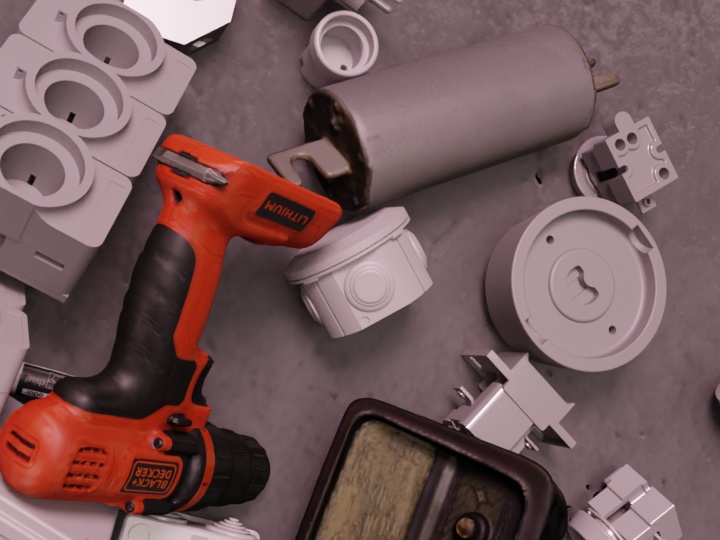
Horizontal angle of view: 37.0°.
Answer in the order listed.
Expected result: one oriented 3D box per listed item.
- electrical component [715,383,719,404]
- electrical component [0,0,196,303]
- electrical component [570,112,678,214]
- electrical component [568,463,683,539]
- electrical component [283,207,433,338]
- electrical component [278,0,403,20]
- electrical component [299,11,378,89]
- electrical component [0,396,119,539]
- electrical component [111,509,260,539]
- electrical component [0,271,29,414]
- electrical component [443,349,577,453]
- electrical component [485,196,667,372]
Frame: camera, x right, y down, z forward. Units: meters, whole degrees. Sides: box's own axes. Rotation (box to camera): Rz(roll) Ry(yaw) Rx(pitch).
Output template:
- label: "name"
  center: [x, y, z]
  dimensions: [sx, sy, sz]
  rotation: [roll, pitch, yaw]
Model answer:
- label: "electrical component"
  center: [0.285, 0.088, 0.719]
  dimensions: [0.080, 0.080, 0.051]
  rotation: [-28, 99, -19]
- label: "electrical component"
  center: [-0.155, -0.073, 0.561]
  dimensions: [0.089, 0.061, 0.150]
  rotation: [29, 47, -14]
- label: "electrical component"
  center: [0.170, -0.068, 0.708]
  dimensions: [0.048, 0.055, 0.066]
  rotation: [-29, 94, -19]
- label: "electrical component"
  center: [0.167, 0.163, 0.684]
  dimensions: [0.055, 0.066, 0.048]
  rotation: [-35, 131, -10]
- label: "electrical component"
  center: [0.000, 0.000, 0.632]
  dimensions: [0.080, 0.080, 0.051]
  rotation: [-32, 100, -19]
- label: "electrical component"
  center: [-0.009, -0.179, 0.644]
  dimensions: [0.076, 0.083, 0.047]
  rotation: [33, 75, -13]
- label: "electrical component"
  center: [-0.015, -0.132, 0.657]
  dimensions: [0.040, 0.046, 0.040]
  rotation: [2, 84, -19]
- label: "electrical component"
  center: [-0.180, 0.115, 0.538]
  dimensions: [0.109, 0.108, 0.056]
  rotation: [36, 97, -12]
- label: "electrical component"
  center: [-0.103, 0.181, 0.593]
  dimensions: [0.100, 0.048, 0.099]
  rotation: [18, 79, -16]
- label: "electrical component"
  center: [-0.254, 0.008, 0.499]
  dimensions: [0.186, 0.105, 0.060]
  rotation: [21, 101, -24]
- label: "electrical component"
  center: [0.090, 0.089, 0.673]
  dimensions: [0.064, 0.042, 0.081]
  rotation: [-45, 98, -13]
- label: "electrical component"
  center: [0.132, 0.011, 0.684]
  dimensions: [0.108, 0.060, 0.108]
  rotation: [2, 84, -19]
